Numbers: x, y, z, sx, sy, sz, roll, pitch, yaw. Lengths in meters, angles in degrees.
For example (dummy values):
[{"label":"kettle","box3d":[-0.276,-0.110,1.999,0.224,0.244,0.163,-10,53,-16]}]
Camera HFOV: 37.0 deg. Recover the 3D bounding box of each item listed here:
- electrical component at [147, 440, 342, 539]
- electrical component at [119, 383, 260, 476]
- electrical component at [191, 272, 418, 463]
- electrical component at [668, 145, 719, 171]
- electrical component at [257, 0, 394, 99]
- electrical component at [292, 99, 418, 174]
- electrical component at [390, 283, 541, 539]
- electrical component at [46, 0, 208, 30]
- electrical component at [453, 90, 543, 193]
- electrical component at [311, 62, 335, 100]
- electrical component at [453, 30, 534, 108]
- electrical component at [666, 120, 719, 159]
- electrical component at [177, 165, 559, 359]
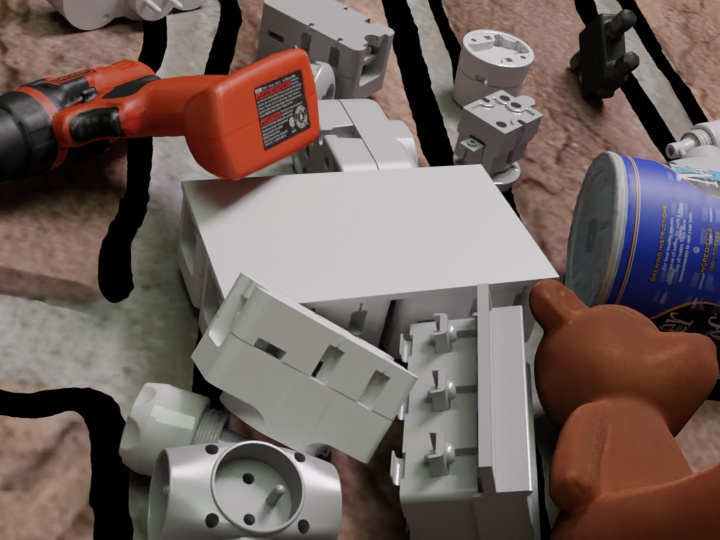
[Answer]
[{"label":"electrical component","box3d":[-0.049,0.118,0.463,0.077,0.044,0.079,9,53,-21]},{"label":"electrical component","box3d":[-0.078,0.080,0.503,0.062,0.043,0.043,17,39,1]},{"label":"electrical component","box3d":[-0.029,0.050,0.507,0.089,0.055,0.050,31,0,-21]},{"label":"electrical component","box3d":[0.250,-0.063,0.768,0.077,0.043,0.079,5,40,-11]},{"label":"electrical component","box3d":[-0.027,-0.163,0.799,0.089,0.055,0.050,32,43,21]},{"label":"electrical component","box3d":[-0.001,-0.067,0.693,0.059,0.053,0.095,-5,42,-21]},{"label":"electrical component","box3d":[0.052,0.076,0.527,0.063,0.078,0.121,-6,38,11]},{"label":"electrical component","box3d":[-0.165,-0.216,0.825,0.138,0.052,0.074,-23,51,-35]},{"label":"electrical component","box3d":[0.091,-0.086,0.741,0.048,0.055,0.066,37,45,26]},{"label":"electrical component","box3d":[-0.051,-0.127,0.759,0.062,0.048,0.048,15,39,12]},{"label":"electrical component","box3d":[0.101,-0.150,0.827,0.055,0.047,0.055,8,39,-7]},{"label":"electrical component","box3d":[0.260,-0.094,0.817,0.061,0.035,0.035,-12,45,-23]},{"label":"electrical component","box3d":[0.000,0.000,0.608,0.186,0.060,0.105,-5,43,-21]}]
